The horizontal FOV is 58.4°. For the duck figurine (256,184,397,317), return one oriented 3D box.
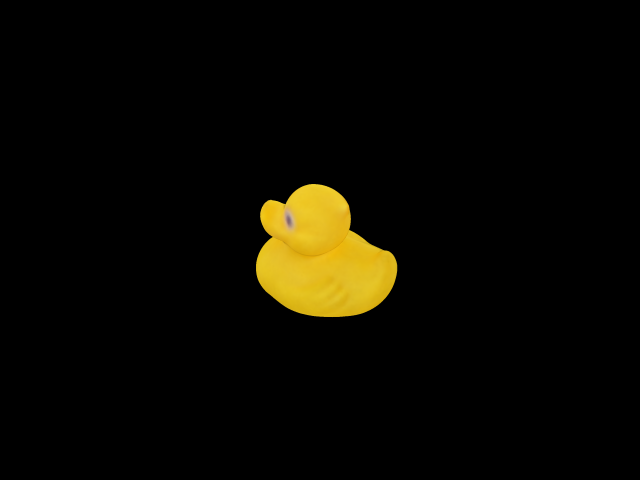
[{"bbox_3d":[0.004,0.001,0.400,0.104,0.086,0.077,13,47,13],"label":"duck figurine"}]
